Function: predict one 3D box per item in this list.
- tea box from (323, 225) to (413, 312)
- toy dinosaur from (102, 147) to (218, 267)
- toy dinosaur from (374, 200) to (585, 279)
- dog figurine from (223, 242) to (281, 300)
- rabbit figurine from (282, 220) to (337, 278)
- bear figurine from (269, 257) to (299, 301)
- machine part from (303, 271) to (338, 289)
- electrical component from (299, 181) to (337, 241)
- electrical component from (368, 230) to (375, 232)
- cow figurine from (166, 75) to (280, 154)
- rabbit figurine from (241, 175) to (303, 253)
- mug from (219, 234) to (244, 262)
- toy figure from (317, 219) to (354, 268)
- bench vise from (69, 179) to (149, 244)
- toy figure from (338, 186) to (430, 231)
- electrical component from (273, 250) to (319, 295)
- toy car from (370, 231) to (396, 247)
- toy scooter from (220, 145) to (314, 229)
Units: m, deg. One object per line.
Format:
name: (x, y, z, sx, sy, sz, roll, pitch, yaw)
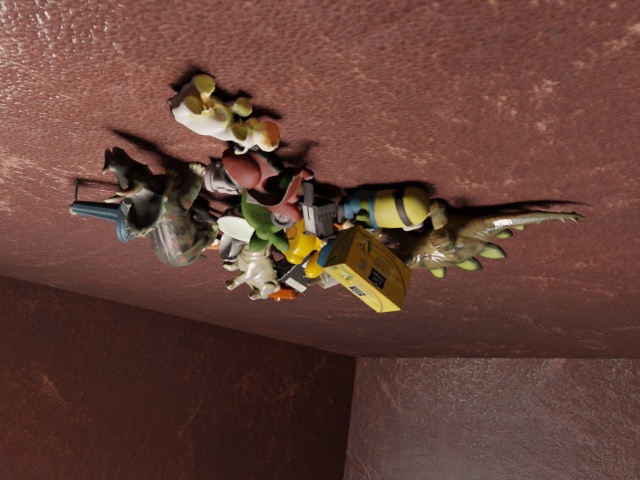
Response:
tea box: (0.098, 0.059, 1.065, 0.169, 0.098, 0.068, 38, 147, -28)
toy dinosaur: (-0.298, -0.022, 1.092, 0.131, 0.192, 0.404, 12, 141, 18)
toy dinosaur: (0.278, -0.002, 1.107, 0.198, 0.105, 0.472, 22, 153, -38)
dog figurine: (-0.135, 0.046, 1.354, 0.172, 0.121, 0.190, 17, 124, -40)
rabbit figurine: (-0.002, -0.004, 1.202, 0.122, 0.162, 0.173, -24, 163, 39)
bear figurine: (-0.083, 0.108, 1.527, 0.132, 0.120, 0.196, -11, 174, 33)
machine part: (0.070, 0.053, 1.297, 0.243, 0.079, 0.079, -21, 171, -21)
electrical component: (-0.006, -0.063, 1.078, 0.048, 0.119, 0.075, -16, -162, -31)
electrical component: (0.087, -0.030, 1.180, 0.094, 0.063, 0.021, -14, 123, 35)
cow figurine: (-0.147, -0.178, 0.821, 0.167, 0.068, 0.098, 26, 161, -35)
rabbit figurine: (-0.093, -0.054, 1.088, 0.121, 0.159, 0.170, -1, 177, -2)
mug: (-0.200, 0.017, 1.440, 0.107, 0.081, 0.109, 9, 155, -36)
toy figure: (0.049, -0.006, 1.122, 0.058, 0.154, 0.064, 31, -178, 40)
bench vise: (-0.454, -0.060, 1.212, 0.241, 0.128, 0.223, 8, 177, 0)
toy figure: (0.122, -0.061, 1.040, 0.180, 0.082, 0.089, 5, 161, 20)
electrical component: (-0.033, 0.063, 1.339, 0.134, 0.058, 0.114, -40, 138, 9)
toy car: (0.175, 0.002, 1.254, 0.202, 0.053, 0.089, 11, 141, -13)
toy scooter: (-0.083, -0.111, 0.937, 0.184, 0.075, 0.135, 44, 134, -8)
